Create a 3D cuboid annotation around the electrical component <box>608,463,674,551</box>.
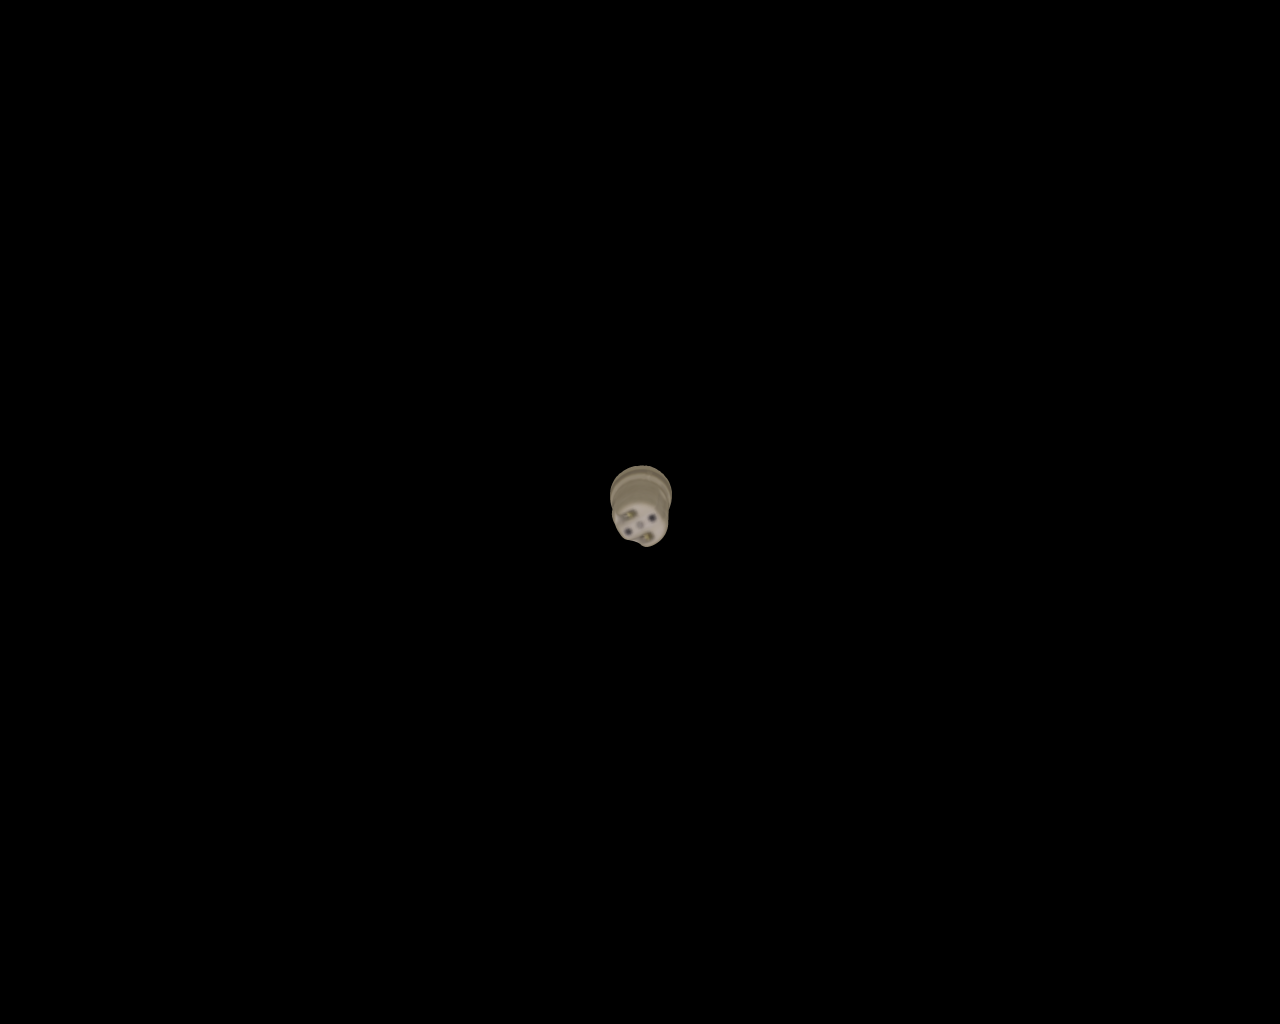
[{"bbox_3d":[0.001,-0.003,0.650,0.040,0.040,0.046,0,27,0],"label":"electrical component"}]
